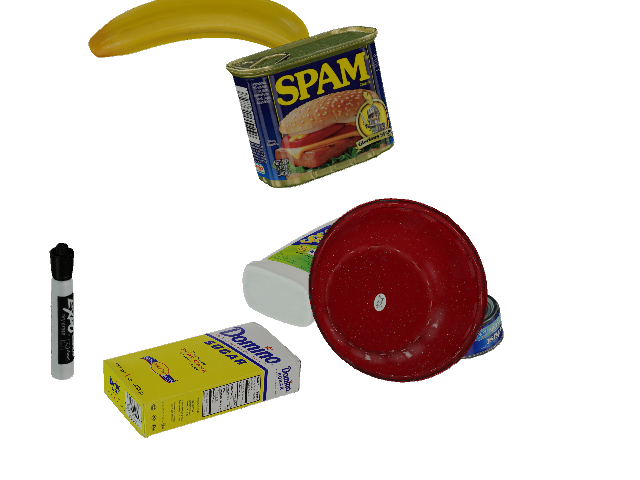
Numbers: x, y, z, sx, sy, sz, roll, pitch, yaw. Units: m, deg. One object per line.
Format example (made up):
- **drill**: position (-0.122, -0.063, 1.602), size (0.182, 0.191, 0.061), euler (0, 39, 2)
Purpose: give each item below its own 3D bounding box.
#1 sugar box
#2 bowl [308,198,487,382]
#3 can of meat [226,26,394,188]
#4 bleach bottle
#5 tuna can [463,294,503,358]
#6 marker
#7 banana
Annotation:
- **sugar box**: position (-0.117, 0.135, 1.067), size (0.175, 0.048, 0.093), euler (-15, 32, -31)
- **bowl**: position (0.056, 0.047, 0.901), size (0.162, 0.162, 0.055), euler (0, 6, 21)
- **can of meat**: position (-0.004, -0.091, 0.726), size (0.102, 0.084, 0.058), euler (-21, 21, -20)
- **bleach bottle**: position (0.019, 0.014, 1.311), size (0.103, 0.068, 0.250), euler (19, 35, 29)
- **tuna can**: position (0.141, 0.084, 1.084), size (0.086, 0.034, 0.086), euler (-10, 24, 4)
- **marker**: position (-0.209, 0.058, 0.865), size (0.020, 0.121, 0.020), euler (5, 26, -3)
- **banana**: position (-0.094, -0.179, 0.904), size (0.198, 0.069, 0.037), euler (5, -34, 0)
